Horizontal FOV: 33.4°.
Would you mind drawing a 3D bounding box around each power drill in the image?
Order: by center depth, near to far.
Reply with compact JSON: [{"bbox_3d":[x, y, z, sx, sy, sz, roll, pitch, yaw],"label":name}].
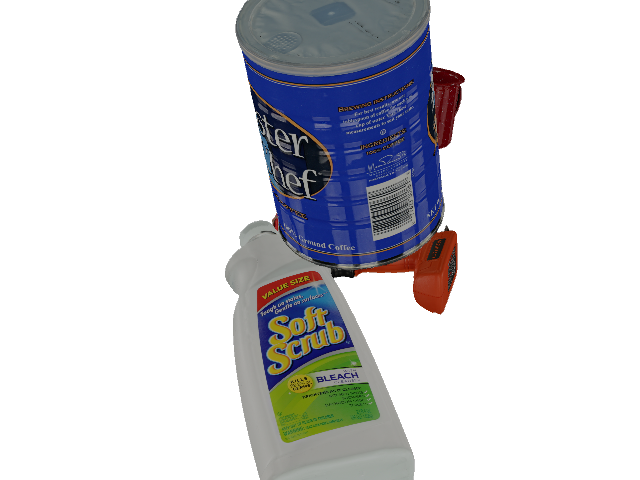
[{"bbox_3d":[0.043,0.031,1.119,0.188,0.057,0.184,6,31,16],"label":"power drill"}]

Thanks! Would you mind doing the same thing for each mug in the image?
[{"bbox_3d":[0.126,-0.159,1.263,0.093,0.081,0.117,23,28,37],"label":"mug"}]

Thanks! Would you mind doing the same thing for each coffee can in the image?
[{"bbox_3d":[0.015,-0.069,0.602,0.103,0.140,0.103,-6,42,5],"label":"coffee can"}]

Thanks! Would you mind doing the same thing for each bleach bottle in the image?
[{"bbox_3d":[-0.021,0.076,0.740,0.102,0.068,0.251,-11,42,-13],"label":"bleach bottle"}]

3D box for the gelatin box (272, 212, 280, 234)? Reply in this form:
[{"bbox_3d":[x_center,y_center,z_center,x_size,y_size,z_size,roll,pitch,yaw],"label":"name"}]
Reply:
[{"bbox_3d":[0.009,-0.018,0.914,0.089,0.030,0.073,6,24,9],"label":"gelatin box"}]
